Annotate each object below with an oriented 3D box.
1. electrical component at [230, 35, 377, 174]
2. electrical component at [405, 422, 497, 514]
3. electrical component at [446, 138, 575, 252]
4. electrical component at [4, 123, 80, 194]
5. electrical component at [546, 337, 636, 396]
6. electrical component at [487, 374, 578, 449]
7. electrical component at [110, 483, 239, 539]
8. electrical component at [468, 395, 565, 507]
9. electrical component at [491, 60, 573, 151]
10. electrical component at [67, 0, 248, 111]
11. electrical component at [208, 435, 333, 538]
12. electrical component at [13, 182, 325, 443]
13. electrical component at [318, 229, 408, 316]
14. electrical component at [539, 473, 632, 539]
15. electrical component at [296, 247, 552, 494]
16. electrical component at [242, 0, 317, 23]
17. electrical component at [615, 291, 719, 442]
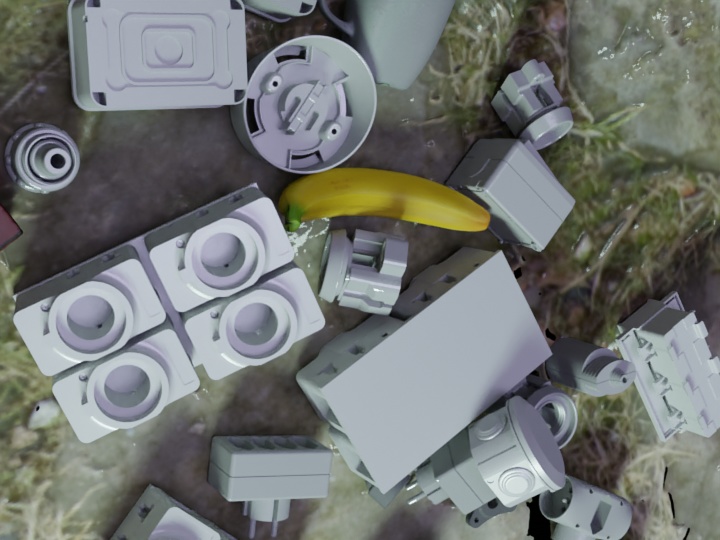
[{"bbox_3d":[-0.044,-0.121,0.792,0.099,0.064,0.099,-4,99,-27],"label":"electrical component"},{"bbox_3d":[0.071,0.170,0.899,0.077,0.065,0.047,-33,114,12],"label":"electrical component"},{"bbox_3d":[0.131,-0.062,0.894,0.096,0.062,0.061,42,78,-26],"label":"electrical component"},{"bbox_3d":[-0.207,-0.073,0.715,0.048,0.062,0.048,-4,99,-27],"label":"electrical component"},{"bbox_3d":[0.205,0.088,0.944,0.043,0.081,0.043,-4,99,-27],"label":"electrical component"},{"bbox_3d":[0.151,0.125,0.934,0.058,0.057,0.078,-34,111,-19],"label":"electrical component"},{"bbox_3d":[-0.118,0.242,0.808,0.150,0.062,0.089,40,78,-26],"label":"electrical component"},{"bbox_3d":[0.126,0.146,0.862,0.051,0.080,0.080,-30,115,17],"label":"electrical component"},{"bbox_3d":[0.144,-0.132,0.888,0.048,0.066,0.055,-23,74,-23],"label":"electrical component"},{"bbox_3d":[-0.140,-0.150,0.742,0.113,0.057,0.078,-6,100,-27],"label":"electrical component"},{"bbox_3d":[-0.071,0.170,0.830,0.083,0.047,0.075,4,95,-28],"label":"electrical component"},{"bbox_3d":[-0.131,0.030,0.748,0.186,0.060,0.105,-26,109,-8],"label":"electrical component"},{"bbox_3d":[0.000,0.000,0.831,0.057,0.078,0.058,11,61,-7],"label":"electrical component"},{"bbox_3d":[0.200,0.234,0.983,0.077,0.043,0.079,25,85,-28],"label":"electrical component"},{"bbox_3d":[0.052,0.075,0.873,0.186,0.060,0.105,-36,112,-19],"label":"electrical component"},{"bbox_3d":[-0.083,-0.231,0.760,0.113,0.057,0.078,18,89,-29],"label":"electrical component"},{"bbox_3d":[0.298,0.093,1.003,0.079,0.063,0.121,-36,112,-19],"label":"electrical component"}]
